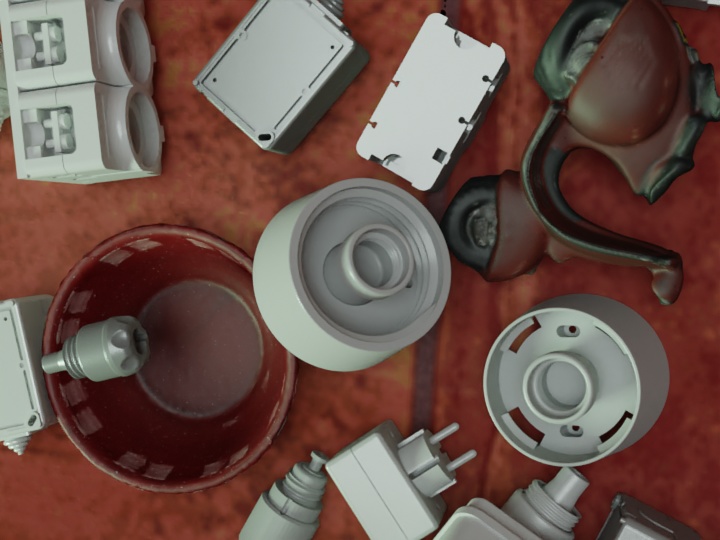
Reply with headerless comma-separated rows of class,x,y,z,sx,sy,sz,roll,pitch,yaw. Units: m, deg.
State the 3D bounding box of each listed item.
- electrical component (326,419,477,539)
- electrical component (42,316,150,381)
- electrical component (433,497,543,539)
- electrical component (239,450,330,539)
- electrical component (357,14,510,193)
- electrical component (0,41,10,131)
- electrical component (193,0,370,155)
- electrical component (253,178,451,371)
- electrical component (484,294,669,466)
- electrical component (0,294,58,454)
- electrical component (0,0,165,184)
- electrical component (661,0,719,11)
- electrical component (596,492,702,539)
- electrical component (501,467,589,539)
electrical component,0.032,0.120,0.640,0.077,0.047,0.065,-34,86,11
electrical component,-0.155,0.048,0.624,0.061,0.035,0.035,-14,90,14
electrical component,0.063,0.191,0.606,0.078,0.057,0.113,35,135,8
electrical component,-0.042,0.146,0.659,0.040,0.040,0.078,30,98,9
electrical component,0.044,-0.094,0.624,0.050,0.056,0.089,31,98,9
electrical component,-0.259,-0.124,0.680,0.061,0.062,0.096,-30,86,11
electrical component,-0.040,-0.123,0.636,0.062,0.061,0.096,42,99,7
electrical component,0.000,0.000,0.607,0.108,0.060,0.108,6,76,-23
electrical component,0.124,0.064,0.623,0.099,0.064,0.099,1,93,25
electrical component,-0.220,0.068,0.681,0.062,0.061,0.096,-13,90,12
electrical component,-0.164,-0.130,0.646,0.062,0.089,0.150,-6,91,11
electrical component,0.182,-0.211,0.588,0.079,0.063,0.121,10,94,11
electrical component,0.154,0.187,0.611,0.061,0.062,0.096,27,97,9
electrical component,0.108,0.142,0.628,0.043,0.043,0.062,38,97,7
